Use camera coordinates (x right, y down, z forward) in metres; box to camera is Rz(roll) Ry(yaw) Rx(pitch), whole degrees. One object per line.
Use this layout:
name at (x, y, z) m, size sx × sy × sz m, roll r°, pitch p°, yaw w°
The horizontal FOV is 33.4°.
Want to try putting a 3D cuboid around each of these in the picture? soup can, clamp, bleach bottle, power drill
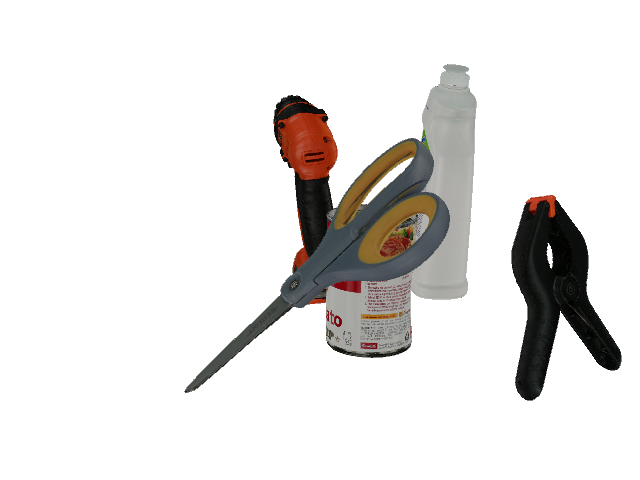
soup can at (0.038, 0.029, 0.805) m, size 0.068 × 0.102 × 0.068 m, roll 1°, pitch 15°, yaw 0°
clamp at (0.195, 0.051, 0.911) m, size 0.120 × 0.171 × 0.039 m, roll -23°, pitch 6°, yaw -39°
bleach bottle at (0.138, -0.067, 1.185) m, size 0.068 × 0.251 × 0.102 m, roll 0°, pitch 25°, yaw -11°
power drill at (-0.012, -0.044, 1.067) m, size 0.057 × 0.188 × 0.184 m, roll -10°, pitch 21°, yaw -3°

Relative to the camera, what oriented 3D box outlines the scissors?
scissors at (0.001, 0.029, 0.596) m, size 0.016 × 0.202 × 0.096 m, roll 37°, pitch 4°, yaw -33°
